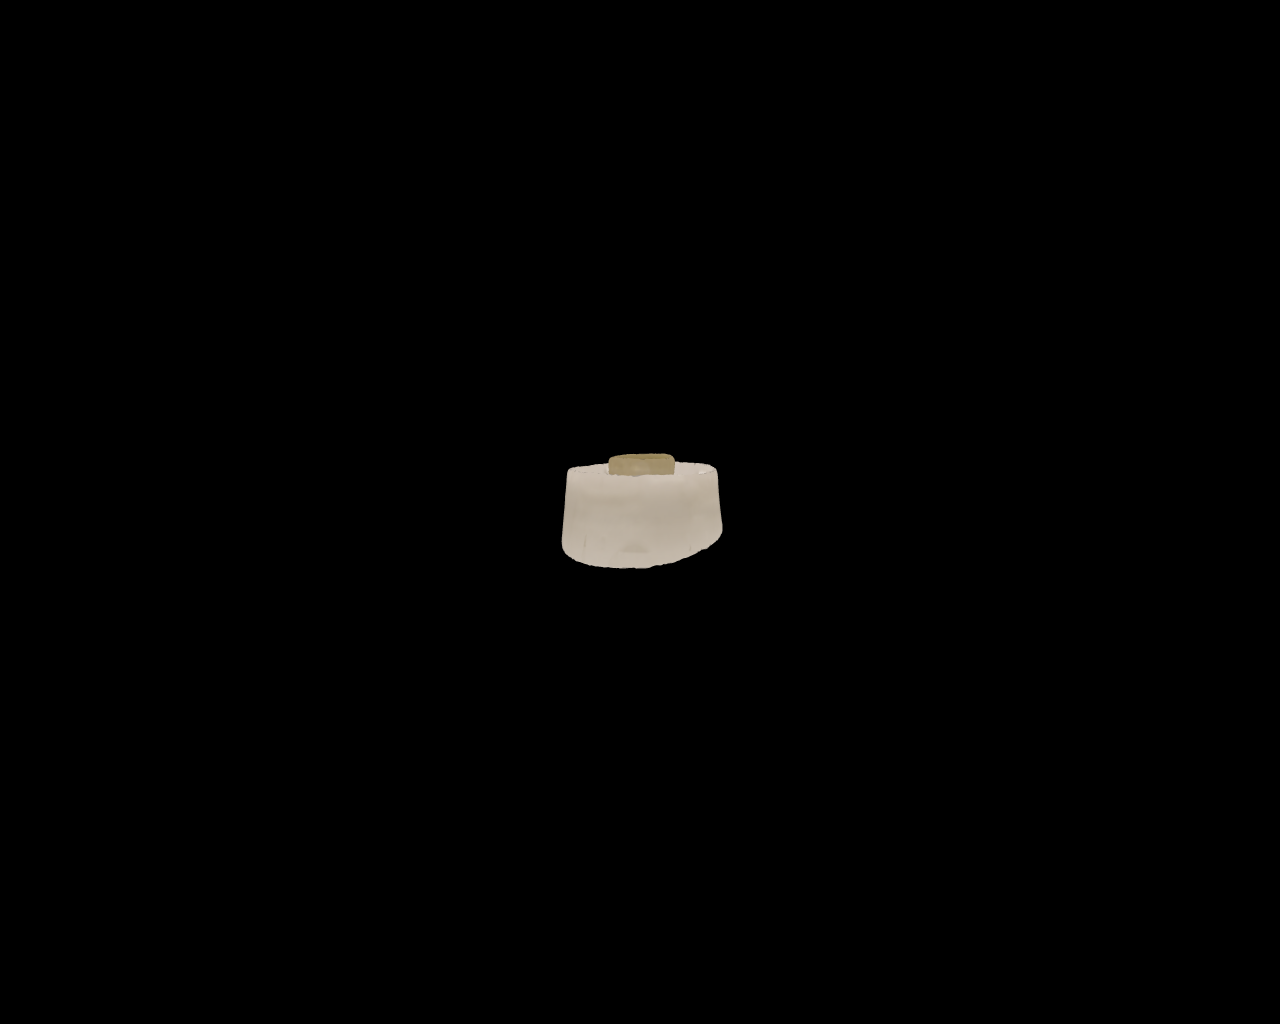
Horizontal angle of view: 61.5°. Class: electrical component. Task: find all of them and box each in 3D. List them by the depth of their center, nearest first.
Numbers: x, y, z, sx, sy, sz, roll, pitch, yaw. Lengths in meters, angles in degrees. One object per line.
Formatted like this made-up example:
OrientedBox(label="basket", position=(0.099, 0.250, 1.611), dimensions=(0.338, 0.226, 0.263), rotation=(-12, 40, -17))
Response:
OrientedBox(label="electrical component", position=(0.001, -0.003, 0.650), dimensions=(0.099, 0.064, 0.099), rotation=(0, 8, 0))
